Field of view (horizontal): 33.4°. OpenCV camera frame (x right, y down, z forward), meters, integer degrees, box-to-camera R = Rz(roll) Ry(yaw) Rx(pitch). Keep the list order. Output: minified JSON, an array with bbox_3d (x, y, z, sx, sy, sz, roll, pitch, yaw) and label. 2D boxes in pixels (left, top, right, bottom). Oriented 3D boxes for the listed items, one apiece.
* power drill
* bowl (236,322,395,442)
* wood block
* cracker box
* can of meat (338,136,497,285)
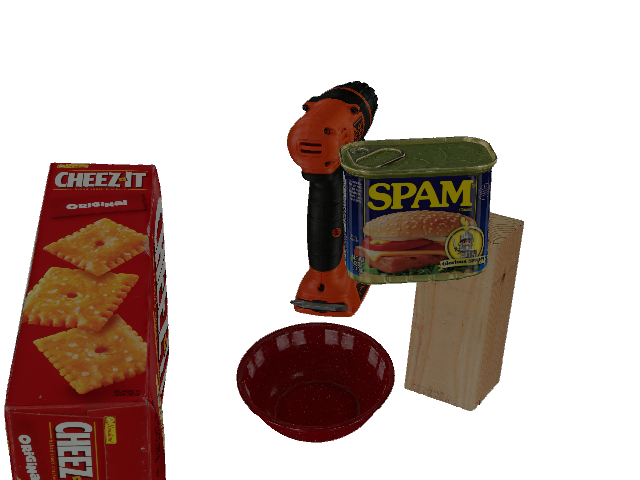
[{"bbox_3d":[0.015,-0.040,0.943,0.057,0.188,0.184,4,20,16],"label":"power drill"},{"bbox_3d":[-0.004,0.156,1.099,0.162,0.055,0.162,-2,35,1],"label":"bowl"},{"bbox_3d":[0.163,0.075,1.217,0.090,0.206,0.090,16,25,26],"label":"wood block"},{"bbox_3d":[-0.119,0.079,0.586,0.072,0.164,0.214,0,34,-7],"label":"cracker box"},{"bbox_3d":[0.064,-0.020,0.716,0.102,0.084,0.057,-3,25,-3],"label":"can of meat"}]
